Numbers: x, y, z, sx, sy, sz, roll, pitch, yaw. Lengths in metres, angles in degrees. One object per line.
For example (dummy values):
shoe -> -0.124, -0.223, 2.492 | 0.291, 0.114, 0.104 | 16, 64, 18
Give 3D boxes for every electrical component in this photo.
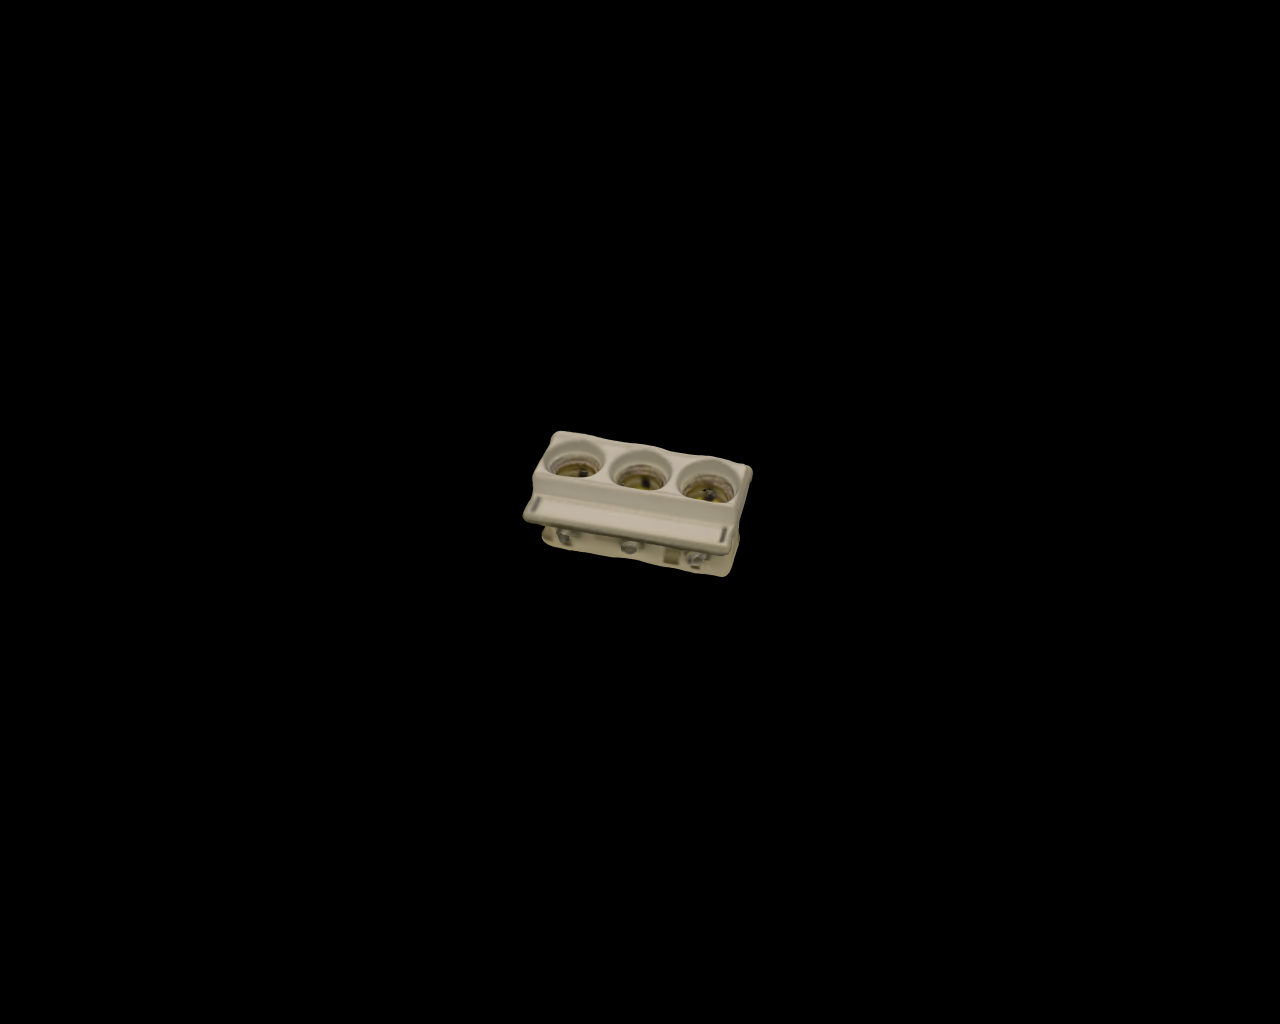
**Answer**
electrical component -> 0.001, -0.003, 0.650 | 0.121, 0.063, 0.079 | 10, 43, 11
